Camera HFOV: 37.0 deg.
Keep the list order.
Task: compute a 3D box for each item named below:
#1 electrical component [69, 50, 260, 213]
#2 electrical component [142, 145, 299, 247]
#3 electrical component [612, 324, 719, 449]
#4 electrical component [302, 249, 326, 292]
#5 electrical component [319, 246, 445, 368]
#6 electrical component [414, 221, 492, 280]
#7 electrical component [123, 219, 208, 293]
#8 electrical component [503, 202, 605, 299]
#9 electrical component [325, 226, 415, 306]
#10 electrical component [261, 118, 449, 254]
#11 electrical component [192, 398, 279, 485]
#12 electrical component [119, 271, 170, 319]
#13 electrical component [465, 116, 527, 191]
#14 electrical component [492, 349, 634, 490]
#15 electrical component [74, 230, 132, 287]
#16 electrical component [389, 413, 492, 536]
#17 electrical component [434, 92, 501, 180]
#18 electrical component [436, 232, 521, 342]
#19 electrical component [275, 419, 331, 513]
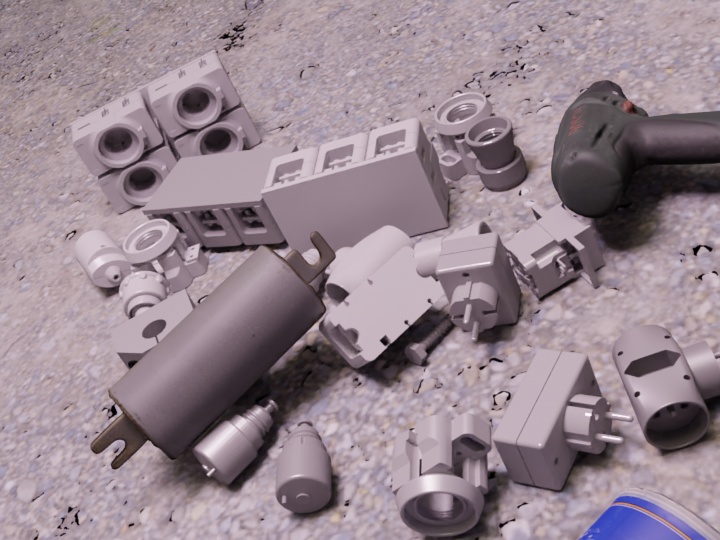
[{"bbox_3d":[-0.220,-0.154,1.227,0.186,0.105,0.060,-27,35,0],"label":"electrical component"},{"bbox_3d":[-0.131,-0.070,1.099,0.150,0.061,0.089,-2,42,31],"label":"electrical component"},{"bbox_3d":[0.215,0.070,0.711,0.079,0.043,0.077,-20,35,9],"label":"electrical component"},{"bbox_3d":[-0.053,0.007,0.969,0.040,0.040,0.078,11,49,41],"label":"electrical component"},{"bbox_3d":[0.016,0.031,0.864,0.089,0.050,0.056,-42,-1,-18],"label":"electrical component"},{"bbox_3d":[0.079,-0.013,0.909,0.065,0.044,0.044,-14,37,25],"label":"electrical component"},{"bbox_3d":[-0.200,-0.013,1.076,0.078,0.057,0.058,-18,36,12],"label":"electrical component"},{"bbox_3d":[0.153,-0.013,0.862,0.064,0.042,0.081,-33,35,-2],"label":"electrical component"},{"bbox_3d":[0.000,0.000,0.942,0.077,0.043,0.079,-45,31,-24],"label":"electrical component"},{"bbox_3d":[-0.002,-0.074,0.996,0.150,0.089,0.061,-14,37,18],"label":"electrical component"},{"bbox_3d":[-0.094,0.131,0.837,0.078,0.040,0.040,-44,38,-23],"label":"electrical component"},{"bbox_3d":[-0.206,0.035,1.030,0.048,0.048,0.062,-23,42,6],"label":"electrical component"},{"bbox_3d":[0.125,-0.106,0.985,0.045,0.055,0.045,-17,36,13],"label":"electrical component"},{"bbox_3d":[0.143,0.101,0.716,0.076,0.047,0.083,4,46,37],"label":"electrical component"},{"bbox_3d":[-0.266,-0.007,1.123,0.043,0.043,0.081,-35,36,-12],"label":"electrical component"},{"bbox_3d":[0.053,0.139,0.714,0.078,0.058,0.057,-39,30,33],"label":"electrical component"},{"bbox_3d":[0.105,-0.132,1.030,0.078,0.057,0.058,-36,36,-13],"label":"electrical component"},{"bbox_3d":[0.090,0.022,0.835,0.047,0.065,0.076,-10,39,23],"label":"electrical component"},{"bbox_3d":[-0.041,0.141,0.790,0.040,0.040,0.078,-18,36,12],"label":"electrical component"}]
